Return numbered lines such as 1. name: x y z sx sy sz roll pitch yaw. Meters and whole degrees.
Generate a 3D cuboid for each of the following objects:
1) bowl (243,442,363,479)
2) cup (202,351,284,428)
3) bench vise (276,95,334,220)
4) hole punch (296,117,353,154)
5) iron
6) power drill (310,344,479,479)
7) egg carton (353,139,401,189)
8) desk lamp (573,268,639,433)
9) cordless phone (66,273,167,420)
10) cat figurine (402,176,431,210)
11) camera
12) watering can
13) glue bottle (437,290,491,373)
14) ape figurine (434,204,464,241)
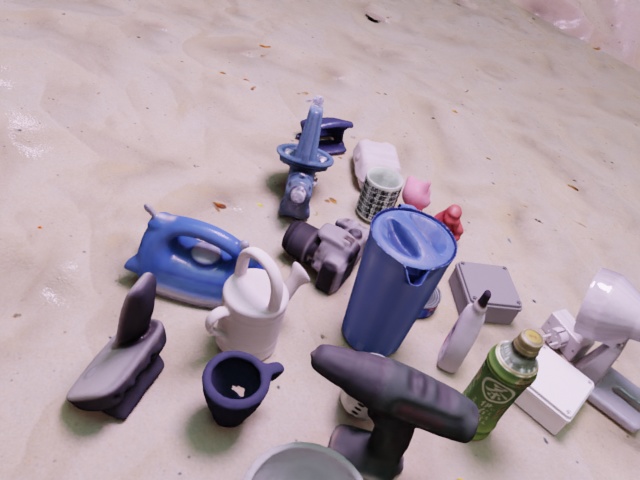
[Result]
1. bowl: -0.023 0.342 0.705 0.167 0.075 0.167 10 42 -9
2. cup: -0.110 0.213 0.801 0.118 0.095 0.091 -13 49 -30
3. bench vise: -0.018 -0.162 1.146 0.122 0.220 0.207 0 44 -19
4. hole punch: 0.010 -0.265 1.366 0.109 0.091 0.101 -10 48 -28
5. iron: -0.181 0.026 0.945 0.258 0.141 0.118 16 41 -1
6. power drill: 0.079 0.234 0.756 0.229 0.208 0.075 15 41 -3
7. egg carton: 0.129 -0.172 1.322 0.107 0.069 0.150 7 42 -12
8. desk lamp: 0.509 0.176 0.963 0.202 0.213 0.118 38 45 22
9. cordless phone: -0.267 0.136 0.762 0.094 0.185 0.148 20 41 3
10. cat figurine: 0.200 -0.072 1.200 0.067 0.118 0.128 13 41 -4
11. camera: 0.010 0.004 1.065 0.136 0.101 0.143 28 42 12
12. watering can: -0.094 0.086 0.869 0.100 0.194 0.173 28 42 12
13. glue bottle: 0.242 0.141 0.940 0.037 0.173 0.078 22 41 6
14. ape figurine: 0.268 -0.036 1.204 0.077 0.092 0.076 23 41 6
